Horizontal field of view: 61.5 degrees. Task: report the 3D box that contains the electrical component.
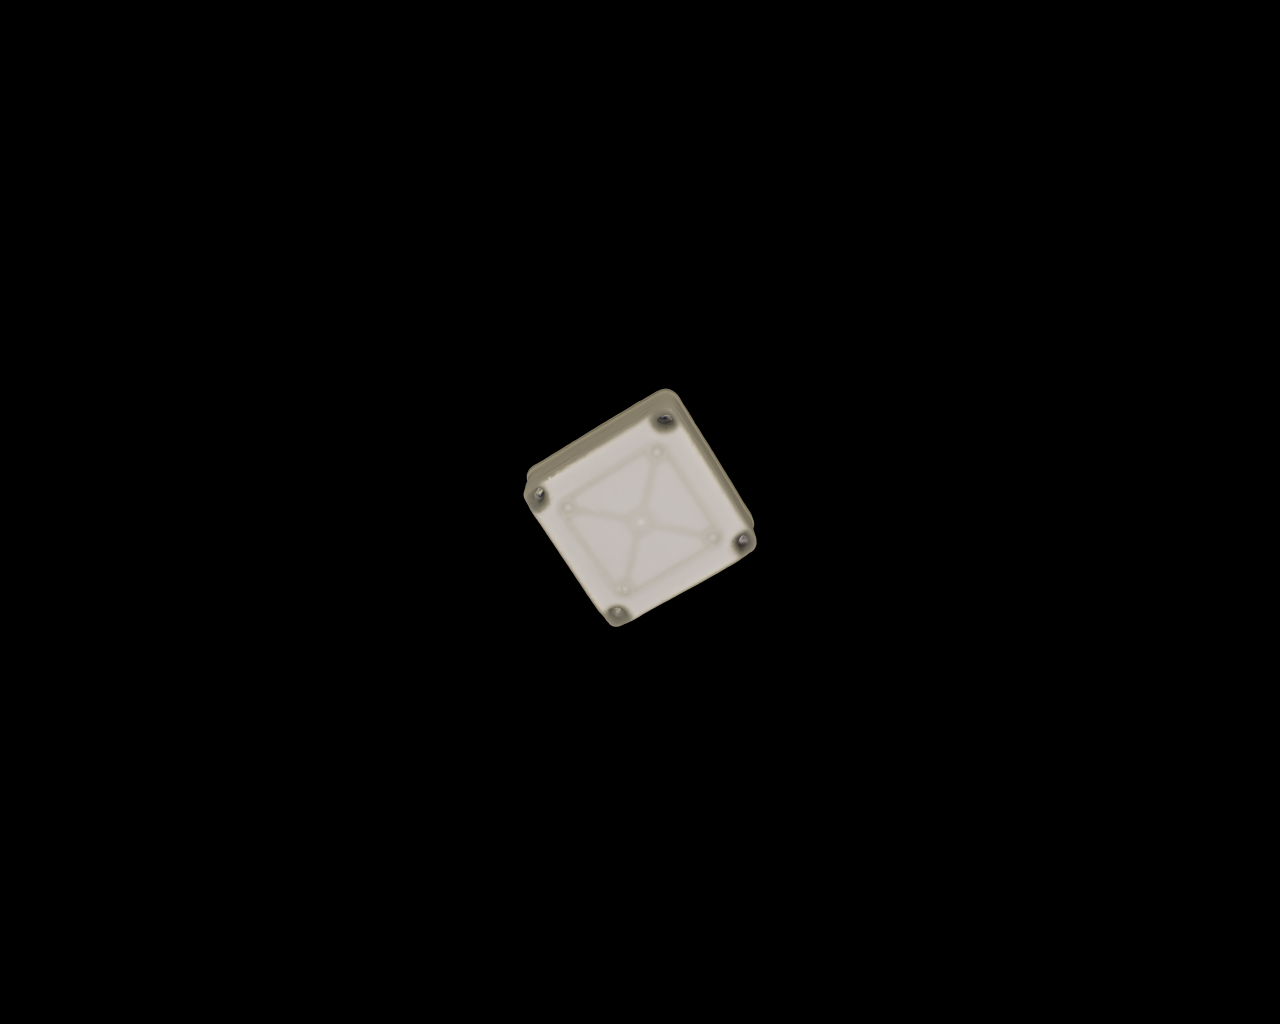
[{"bbox_3d":[0.001,-0.003,0.650,0.108,0.108,0.056,-30,16,9],"label":"electrical component"}]
